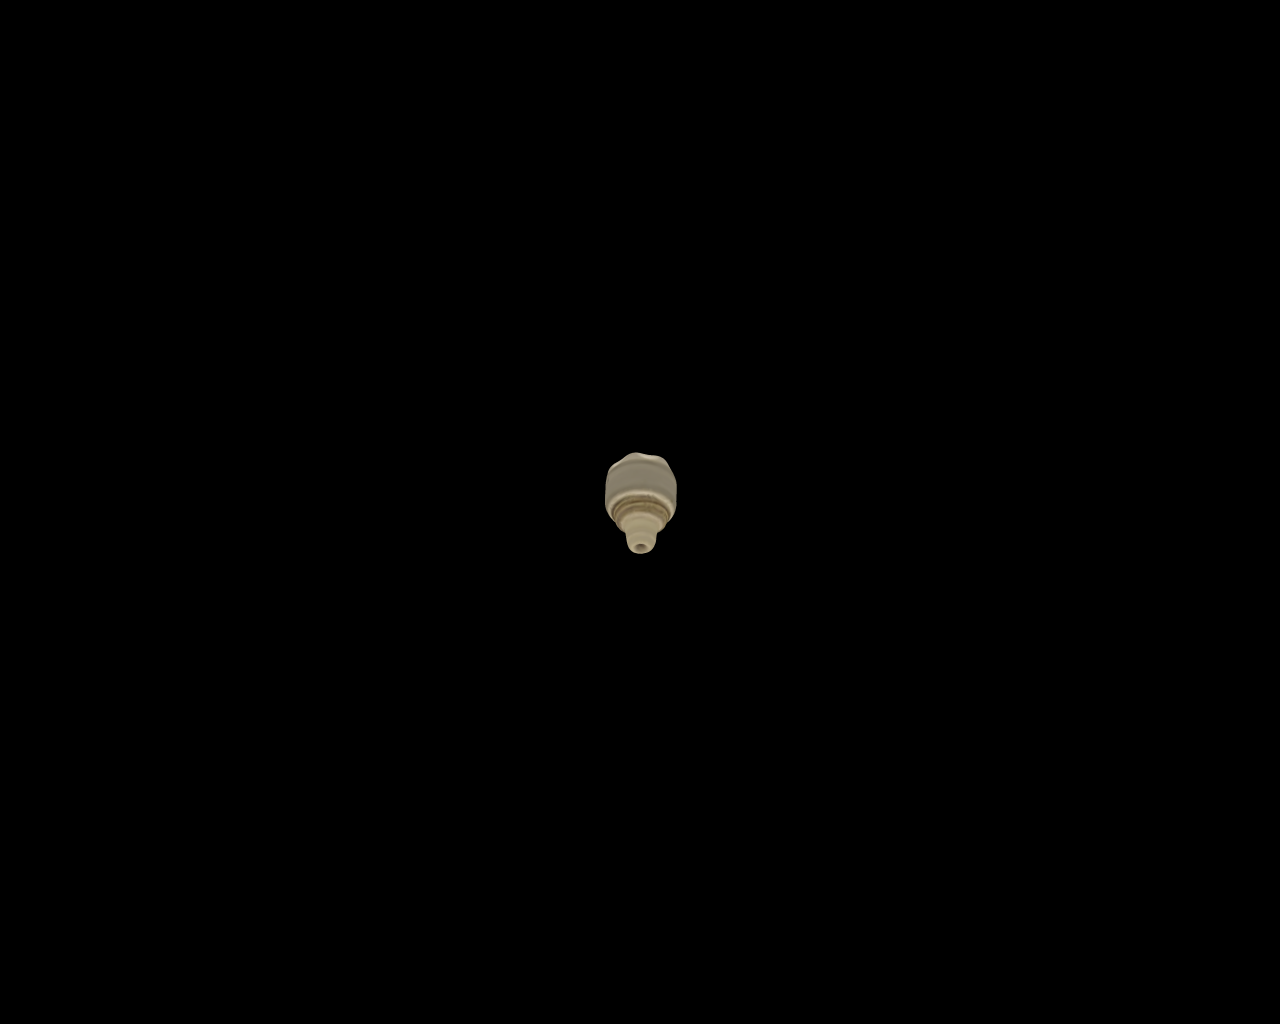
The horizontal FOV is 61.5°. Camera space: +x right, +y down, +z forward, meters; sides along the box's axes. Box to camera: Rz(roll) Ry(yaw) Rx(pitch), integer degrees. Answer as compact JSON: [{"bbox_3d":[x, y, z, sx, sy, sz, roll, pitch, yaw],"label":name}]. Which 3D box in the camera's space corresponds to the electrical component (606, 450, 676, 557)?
[{"bbox_3d":[0.001,-0.003,0.650,0.043,0.062,0.043,0,-37,0],"label":"electrical component"}]
